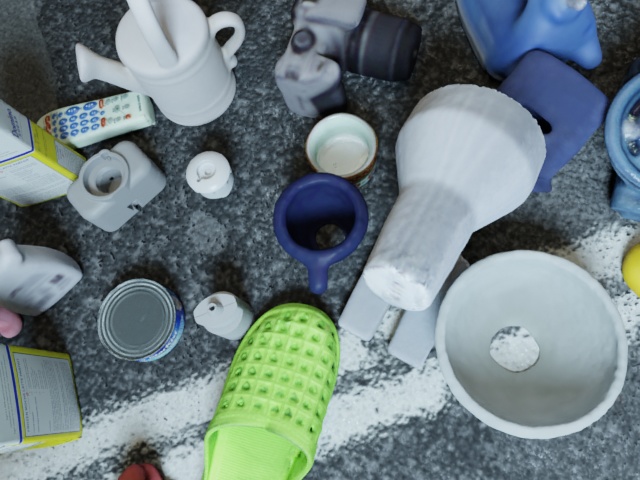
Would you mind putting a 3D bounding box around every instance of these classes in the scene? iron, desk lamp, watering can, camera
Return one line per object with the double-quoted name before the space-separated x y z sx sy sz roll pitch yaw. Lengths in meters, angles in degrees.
"iron" 0.208 -0.295 0.611 0.118 0.141 0.258 -21 73 1
"desk lamp" 0.098 -0.002 0.505 0.117 0.214 0.203 25 79 14
"watering can" -0.169 -0.204 0.606 0.173 0.194 0.100 -40 73 -5
"camera" 0.035 -0.211 0.631 0.136 0.101 0.143 17 77 12

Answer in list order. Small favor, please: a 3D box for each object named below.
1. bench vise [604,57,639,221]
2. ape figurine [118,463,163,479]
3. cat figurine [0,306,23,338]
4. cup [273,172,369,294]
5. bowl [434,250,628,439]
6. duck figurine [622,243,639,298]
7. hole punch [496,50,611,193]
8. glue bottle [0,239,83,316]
"bench vise" 0.320 -0.141 0.513 0.121 0.220 0.207 -3 74 7
"ape figurine" -0.172 0.250 0.533 0.076 0.092 0.078 -12 73 4
"cat figurine" -0.373 0.068 0.596 0.067 0.118 0.128 -16 73 3
"cup" 0.005 0.002 0.578 0.091 0.095 0.118 -1 74 7
"bowl" 0.189 0.098 0.539 0.167 0.075 0.167 -2 74 7
"duck figurine" 0.348 0.029 0.532 0.104 0.086 0.077 24 79 13
"hole punch" 0.223 -0.119 0.586 0.101 0.091 0.108 -45 74 -6
"glue bottle" -0.313 0.030 0.569 0.078 0.173 0.037 -42 73 -5
